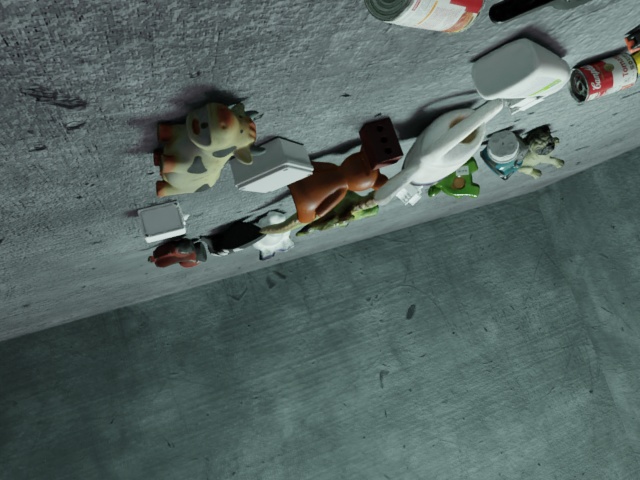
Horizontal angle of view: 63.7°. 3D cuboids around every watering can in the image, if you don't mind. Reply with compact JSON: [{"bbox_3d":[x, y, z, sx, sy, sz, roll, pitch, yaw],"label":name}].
[{"bbox_3d":[0.218,-0.164,1.027,0.350,0.104,0.222,-38,176,-12],"label":"watering can"}]

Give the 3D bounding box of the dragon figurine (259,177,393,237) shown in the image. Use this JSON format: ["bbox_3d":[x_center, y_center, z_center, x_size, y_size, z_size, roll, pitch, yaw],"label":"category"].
[{"bbox_3d":[0.004,-0.061,1.215,0.408,0.122,0.245,-22,-175,15],"label":"dragon figurine"}]

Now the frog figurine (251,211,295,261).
[{"bbox_3d":[-0.145,-0.035,1.504,0.137,0.126,0.155,-9,136,-2],"label":"frog figurine"}]
